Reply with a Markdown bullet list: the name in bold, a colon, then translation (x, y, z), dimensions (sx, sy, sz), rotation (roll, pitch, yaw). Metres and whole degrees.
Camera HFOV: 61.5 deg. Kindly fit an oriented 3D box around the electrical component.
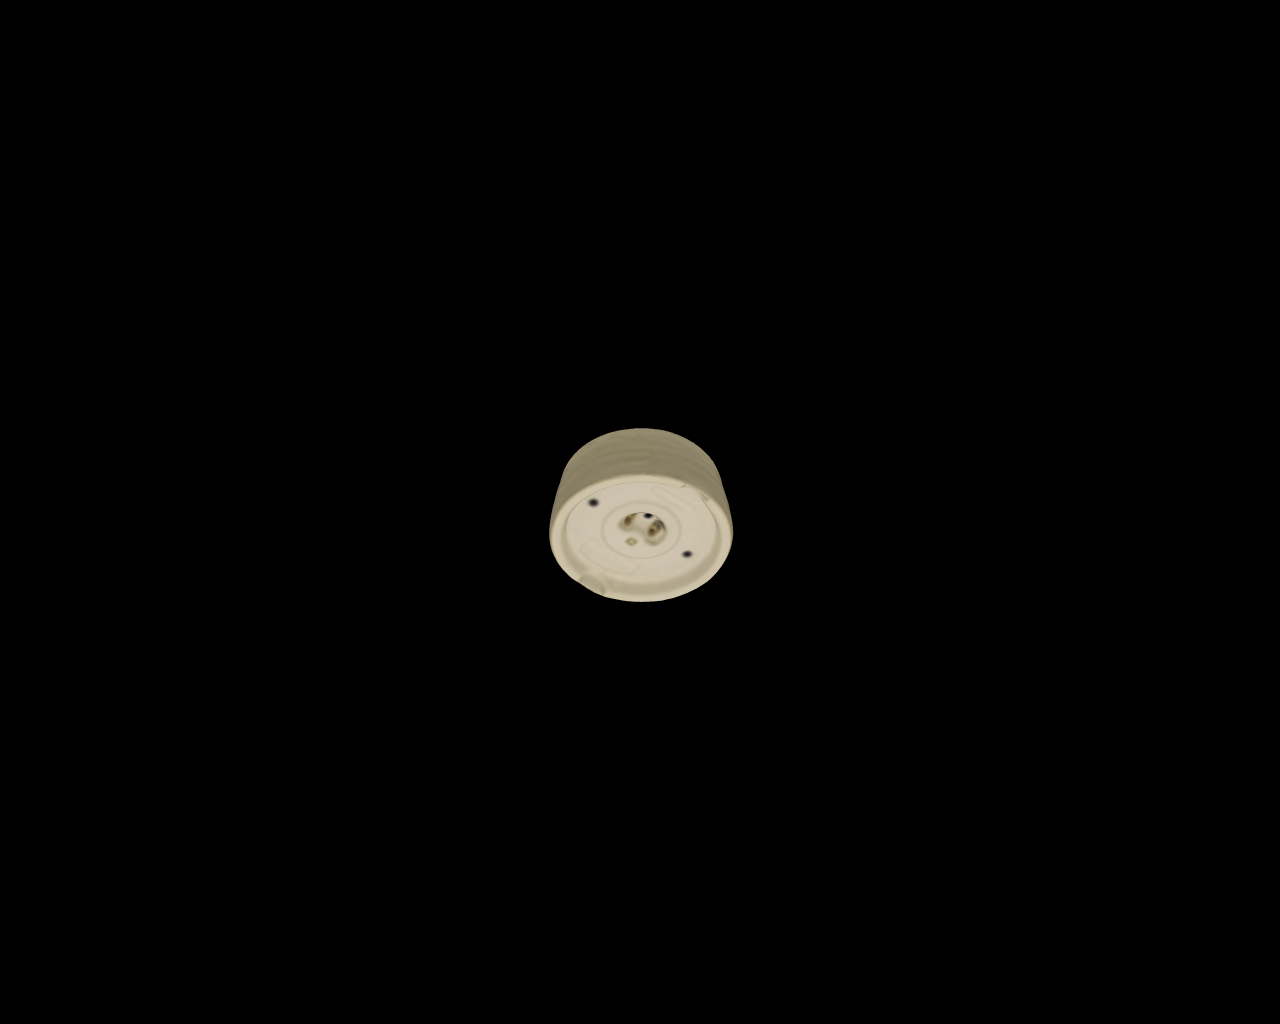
- **electrical component**: translation (0.001, -0.003, 0.650), dimensions (0.108, 0.108, 0.060), rotation (0, 44, 0)
